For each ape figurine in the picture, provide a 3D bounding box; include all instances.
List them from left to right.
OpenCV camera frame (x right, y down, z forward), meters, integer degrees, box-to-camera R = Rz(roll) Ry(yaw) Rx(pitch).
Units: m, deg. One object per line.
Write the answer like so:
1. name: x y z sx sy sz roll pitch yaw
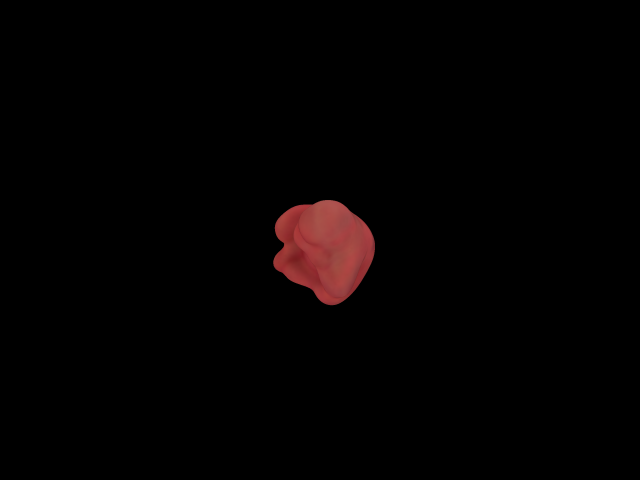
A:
1. ape figurine: 0.004 0.001 0.400 0.076 0.092 0.077 -14 64 -6
